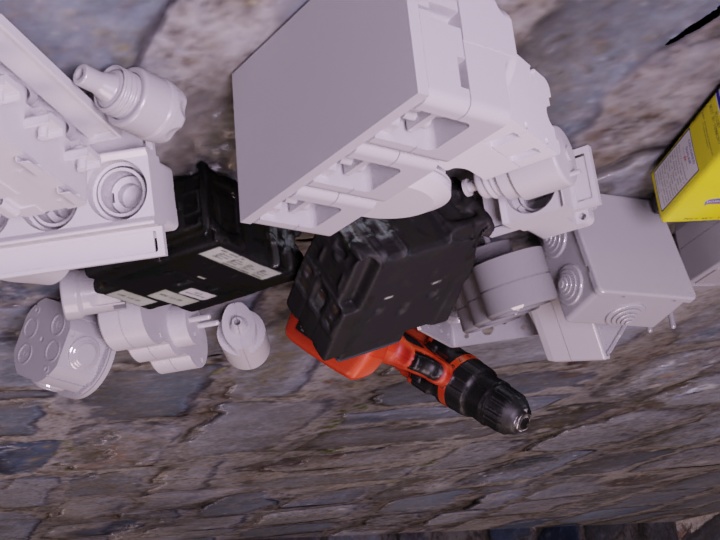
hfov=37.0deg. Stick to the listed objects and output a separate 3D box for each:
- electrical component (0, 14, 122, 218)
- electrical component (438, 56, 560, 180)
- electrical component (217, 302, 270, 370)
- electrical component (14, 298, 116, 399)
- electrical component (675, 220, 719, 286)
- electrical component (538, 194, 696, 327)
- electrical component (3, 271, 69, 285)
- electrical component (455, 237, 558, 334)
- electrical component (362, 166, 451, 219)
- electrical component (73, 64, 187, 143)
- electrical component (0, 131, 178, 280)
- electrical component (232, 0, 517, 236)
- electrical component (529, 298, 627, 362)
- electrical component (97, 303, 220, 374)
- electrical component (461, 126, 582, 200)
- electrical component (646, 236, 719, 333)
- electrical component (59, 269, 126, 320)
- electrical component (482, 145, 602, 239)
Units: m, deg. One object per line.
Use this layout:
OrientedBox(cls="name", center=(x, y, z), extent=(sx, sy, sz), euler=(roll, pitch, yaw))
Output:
OrientedBox(cls="electrical component", center=(-0.184, -0.076, 0.546), extent=(0.079, 0.063, 0.121), euler=(-10, 160, 12))
OrientedBox(cls="electrical component", center=(0.064, -0.089, 0.594), extent=(0.056, 0.050, 0.089), euler=(-18, 157, 30))
OrientedBox(cls="electrical component", center=(-0.106, 0.059, 0.969), extent=(0.043, 0.043, 0.081), euler=(-5, 160, -1))
OrientedBox(cls="electrical component", center=(-0.245, 0.064, 0.895), extent=(0.080, 0.080, 0.051), euler=(-19, 151, 34))
OrientedBox(cls="electrical component", center=(0.287, -0.030, 0.802), extent=(0.062, 0.061, 0.096), euler=(0, 159, -15))
OrientedBox(cls="electrical component", center=(0.185, -0.006, 0.789), extent=(0.100, 0.099, 0.048), euler=(5, 145, -26))
OrientedBox(cls="electrical component", center=(-0.248, -0.015, 0.724), extent=(0.079, 0.044, 0.077), euler=(-17, 157, 30))
OrientedBox(cls="electrical component", center=(0.099, 0.000, 0.799), extent=(0.052, 0.073, 0.138), euler=(-16, 172, -8))
OrientedBox(cls="electrical component", center=(0.014, -0.064, 0.637), extent=(0.080, 0.051, 0.080), euler=(2, 164, 1))
OrientedBox(cls="electrical component", center=(-0.122, -0.091, 0.564), extent=(0.035, 0.035, 0.061), euler=(-19, 154, 34))
OrientedBox(cls="electrical component", center=(-0.175, -0.038, 0.642), extent=(0.121, 0.078, 0.063), euler=(-8, 176, 5))
OrientedBox(cls="electrical component", center=(0.002, -0.085, 0.530), extent=(0.062, 0.089, 0.150), euler=(9, 156, -35))
OrientedBox(cls="electrical component", center=(0.172, 0.030, 0.863), extent=(0.061, 0.096, 0.062), euler=(-6, -155, 37))
OrientedBox(cls="electrical component", center=(-0.157, 0.048, 0.911), extent=(0.074, 0.052, 0.138), euler=(-10, 160, 12))
OrientedBox(cls="electrical component", center=(0.102, -0.064, 0.689), extent=(0.078, 0.040, 0.040), euler=(-17, 157, 30))
OrientedBox(cls="electrical component", center=(0.246, 0.016, 0.898), extent=(0.138, 0.073, 0.052), euler=(-11, 159, 15))
OrientedBox(cls="electrical component", center=(-0.206, 0.016, 0.832), extent=(0.046, 0.040, 0.040), euler=(-7, 161, -10))
OrientedBox(cls="electrical component", center=(0.127, -0.050, 0.735), extent=(0.081, 0.042, 0.064), euler=(-17, 161, 30))
